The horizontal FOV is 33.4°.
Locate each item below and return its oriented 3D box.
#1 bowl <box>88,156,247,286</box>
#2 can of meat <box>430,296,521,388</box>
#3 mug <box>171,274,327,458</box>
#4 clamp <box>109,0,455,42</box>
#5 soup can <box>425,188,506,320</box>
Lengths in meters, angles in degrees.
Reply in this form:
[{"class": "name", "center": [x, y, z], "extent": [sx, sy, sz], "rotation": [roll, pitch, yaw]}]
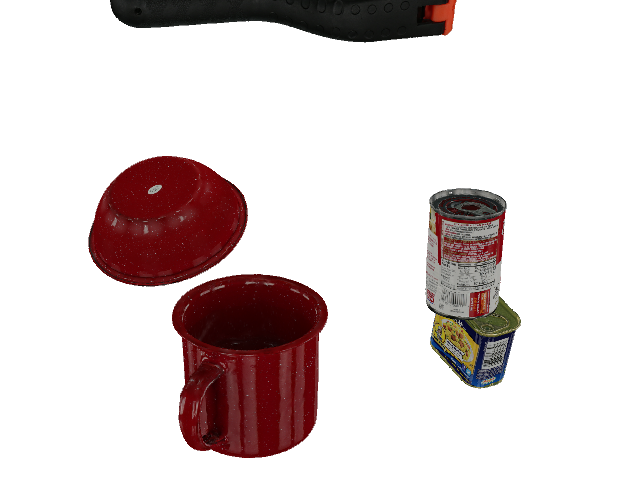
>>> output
[{"class": "bowl", "center": [-0.154, -0.032, 1.036], "extent": [0.162, 0.162, 0.055], "rotation": [0, -44, 13]}, {"class": "can of meat", "center": [0.167, 0.101, 1.174], "extent": [0.057, 0.084, 0.102], "rotation": [-13, 40, -26]}, {"class": "mug", "center": [-0.047, 0.083, 0.643], "extent": [0.093, 0.081, 0.117], "rotation": [12, 29, 22]}, {"class": "clamp", "center": [-0.019, -0.128, 0.547], "extent": [0.172, 0.039, 0.120], "rotation": [13, 42, 15]}, {"class": "soup can", "center": [0.130, 0.013, 0.960], "extent": [0.068, 0.102, 0.068], "rotation": [0, 24, 0]}]
